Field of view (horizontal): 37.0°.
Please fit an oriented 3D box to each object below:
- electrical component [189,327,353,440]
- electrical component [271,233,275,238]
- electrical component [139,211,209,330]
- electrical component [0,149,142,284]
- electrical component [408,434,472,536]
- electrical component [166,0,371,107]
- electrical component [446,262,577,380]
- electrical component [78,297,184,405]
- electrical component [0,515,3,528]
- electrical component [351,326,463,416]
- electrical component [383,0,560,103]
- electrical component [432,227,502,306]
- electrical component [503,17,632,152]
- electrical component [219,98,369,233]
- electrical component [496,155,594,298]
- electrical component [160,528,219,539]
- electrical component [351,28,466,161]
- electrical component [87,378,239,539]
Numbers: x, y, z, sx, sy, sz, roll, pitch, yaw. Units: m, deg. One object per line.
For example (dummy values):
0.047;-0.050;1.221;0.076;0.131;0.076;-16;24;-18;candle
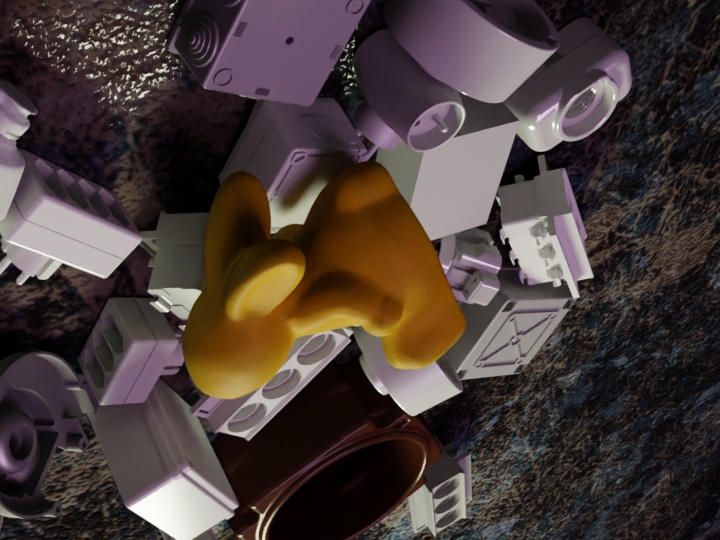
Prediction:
-0.076;0.071;0.864;0.121;0.063;0.079;-45;146;13;electrical component
-0.046;-0.017;0.782;0.043;0.062;0.043;-24;144;-18;electrical component
-0.099;0.014;0.761;0.079;0.063;0.121;-1;154;22;electrical component
-0.194;-0.020;0.659;0.076;0.047;0.083;-45;146;12;electrical component
0.085;0.243;1.221;0.079;0.063;0.121;-27;146;-13;electrical component
-0.051;-0.147;0.630;0.100;0.048;0.099;2;131;-43;electrical component
0.134;0.048;1.031;0.109;0.056;0.108;0;132;-43;electrical component
-0.155;0.059;0.792;0.077;0.047;0.065;3;131;-44;electrical component
-0.293;0.157;0.747;0.064;0.099;0.099;-32;147;5;electrical component
0.035;0.076;0.934;0.060;0.108;0.108;-34;147;8;electrical component
0.065;-0.152;0.680;0.108;0.108;0.060;3;136;-44;electrical component
0.076;-0.009;0.899;0.057;0.078;0.058;17;122;-28;electrical component
0.156;-0.138;0.819;0.095;0.059;0.053;-35;147;-2;electrical component
-0.051;-0.068;0.724;0.062;0.061;0.096;-4;143;-39;electrical component
0.162;-0.033;0.943;0.063;0.078;0.121;-12;150;16;electrical component
-0.153;0.273;1.032;0.043;0.077;0.079;-31;147;-9;electrical component
0.021;-0.107;0.718;0.043;0.077;0.079;9;130;-49;electrical component
-0.156;0.144;0.842;0.056;0.108;0.108;-32;147;-1;electrical component
